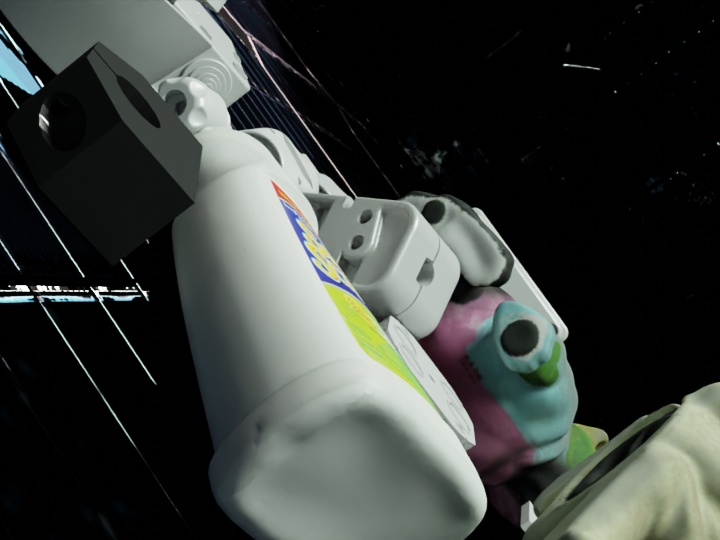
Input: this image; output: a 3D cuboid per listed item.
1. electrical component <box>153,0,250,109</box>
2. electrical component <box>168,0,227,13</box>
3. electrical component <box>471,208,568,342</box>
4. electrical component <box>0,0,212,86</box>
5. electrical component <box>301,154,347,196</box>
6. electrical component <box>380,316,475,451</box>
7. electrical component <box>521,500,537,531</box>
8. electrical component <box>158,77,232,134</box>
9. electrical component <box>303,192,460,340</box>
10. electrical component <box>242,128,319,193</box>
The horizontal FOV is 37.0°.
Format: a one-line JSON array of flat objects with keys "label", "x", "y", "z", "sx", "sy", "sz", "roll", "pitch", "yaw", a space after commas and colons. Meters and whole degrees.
[{"label": "electrical component", "x": -0.113, "y": -0.137, "z": 0.634, "sx": 0.099, "sy": 0.048, "sz": 0.099, "roll": 48, "pitch": 10, "yaw": -34}, {"label": "electrical component", "x": -0.142, "y": -0.205, "z": 0.535, "sx": 0.186, "sy": 0.060, "sz": 0.105, "roll": 35, "pitch": -2, "yaw": 31}, {"label": "electrical component", "x": 0.069, "y": 0.033, "z": 0.742, "sx": 0.108, "sy": 0.109, "sz": 0.056, "roll": 55, "pitch": 6, "yaw": 11}, {"label": "electrical component", "x": -0.120, "y": -0.122, "z": 0.483, "sx": 0.099, "sy": 0.064, "sz": 0.099, "roll": 52, "pitch": 8, "yaw": -11}, {"label": "electrical component", "x": -0.039, "y": -0.048, "z": 0.700, "sx": 0.079, "sy": 0.043, "sz": 0.077, "roll": 55, "pitch": 8, "yaw": 8}, {"label": "electrical component", "x": 0.014, "y": 0.065, "z": 0.503, "sx": 0.080, "sy": 0.051, "sz": 0.080, "roll": 52, "pitch": 9, "yaw": -11}, {"label": "electrical component", "x": 0.093, "y": 0.158, "z": 0.521, "sx": 0.081, "sy": 0.064, "sz": 0.042, "roll": 54, "pitch": 9, "yaw": 6}, {"label": "electrical component", "x": -0.088, "y": -0.083, "z": 0.592, "sx": 0.035, "sy": 0.035, "sz": 0.061, "roll": 56, "pitch": 11, "yaw": 16}, {"label": "electrical component", "x": 0.000, "y": 0.000, "z": 0.558, "sx": 0.095, "sy": 0.053, "sz": 0.059, "roll": 9, "pitch": -26, "yaw": 40}, {"label": "electrical component", "x": -0.046, "y": -0.037, "z": 0.617, "sx": 0.079, "sy": 0.043, "sz": 0.077, "roll": 62, "pitch": 9, "yaw": 9}]
